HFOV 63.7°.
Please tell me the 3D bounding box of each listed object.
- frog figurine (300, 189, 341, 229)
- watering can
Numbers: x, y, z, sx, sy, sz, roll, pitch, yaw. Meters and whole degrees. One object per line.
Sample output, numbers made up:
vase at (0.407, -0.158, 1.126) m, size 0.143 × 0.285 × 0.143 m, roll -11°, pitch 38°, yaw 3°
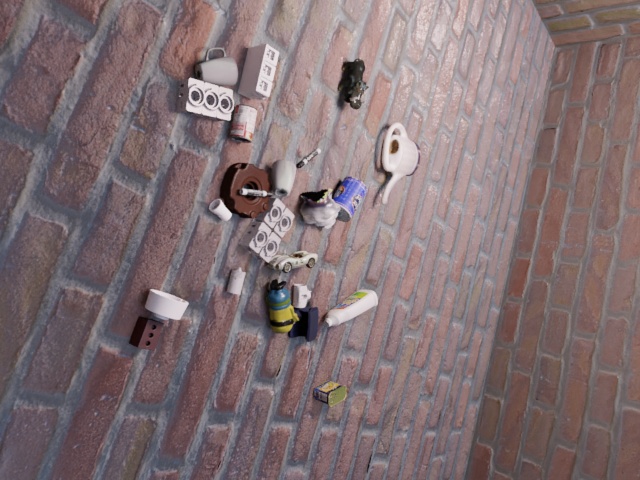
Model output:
frog figurine at (0.006, -0.092, 1.824) m, size 0.138 × 0.125 × 0.156 m, roll -22°, pitch 125°, yaw -9°
watering can at (0.325, -0.312, 2.154) m, size 0.224 × 0.104 × 0.348 m, roll 6°, pitch 90°, yaw -49°
